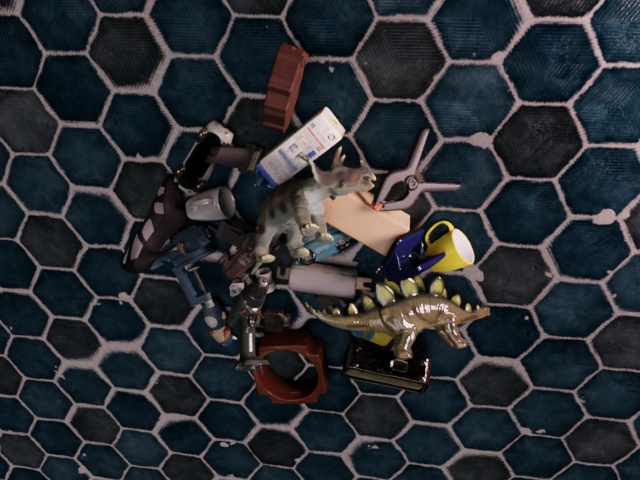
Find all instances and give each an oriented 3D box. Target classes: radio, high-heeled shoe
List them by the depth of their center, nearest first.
[{"bbox_3d":[-0.412,-0.039,1.310,0.145,0.249,0.086,-13,151,23],"label":"high-heeled shoe"},{"bbox_3d":[0.175,0.337,1.412,0.230,0.073,0.131,9,155,4],"label":"radio"}]

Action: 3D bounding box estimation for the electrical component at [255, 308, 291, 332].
[{"bbox_3d":[-0.130,0.217,1.455,0.102,0.045,0.078,10,115,4],"label":"electrical component"}]

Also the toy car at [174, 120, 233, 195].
[{"bbox_3d":[-0.280,-0.192,1.281,0.073,0.056,0.201,36,118,-6],"label":"toy car"}]

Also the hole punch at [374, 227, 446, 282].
[{"bbox_3d":[0.210,0.049,1.229,0.092,0.142,0.115,46,138,20],"label":"hole punch"}]

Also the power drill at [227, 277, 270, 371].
[{"bbox_3d":[-0.178,0.221,1.364,0.086,0.207,0.232,0,157,-29],"label":"power drill"}]

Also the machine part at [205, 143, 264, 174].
[{"bbox_3d":[-0.195,-0.190,1.240,0.039,0.139,0.084,51,128,34],"label":"machine part"}]

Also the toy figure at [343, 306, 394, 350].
[{"bbox_3d":[0.144,0.229,1.396,0.180,0.082,0.089,16,136,-7],"label":"toy figure"}]

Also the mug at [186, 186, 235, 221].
[{"bbox_3d":[-0.277,-0.081,1.307,0.107,0.109,0.080,-12,91,22],"label":"mug"}]

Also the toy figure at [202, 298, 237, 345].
[{"bbox_3d":[-0.282,0.233,1.485,0.064,0.058,0.154,12,126,47],"label":"toy figure"}]

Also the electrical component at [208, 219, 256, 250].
[{"bbox_3d":[-0.215,-0.023,1.314,0.119,0.075,0.047,33,108,26],"label":"electrical component"}]

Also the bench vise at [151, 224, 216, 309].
[{"bbox_3d":[-0.351,0.074,1.374,0.224,0.129,0.240,-25,93,3],"label":"bench vise"}]

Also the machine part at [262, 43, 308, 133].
[{"bbox_3d":[-0.074,-0.313,1.123,0.056,0.179,0.179,16,117,-2],"label":"machine part"}]

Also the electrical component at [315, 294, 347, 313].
[{"bbox_3d":[0.024,0.149,1.409,0.063,0.021,0.094,-33,105,22],"label":"electrical component"}]

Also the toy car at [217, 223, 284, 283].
[{"bbox_3d":[-0.177,0.033,1.373,0.202,0.053,0.089,-40,100,25],"label":"toy car"}]

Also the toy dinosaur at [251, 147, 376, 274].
[{"bbox_3d":[-0.066,-0.065,1.202,0.131,0.192,0.405,11,153,-42],"label":"toy dinosaur"}]

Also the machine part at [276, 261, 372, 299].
[{"bbox_3d":[0.009,0.101,1.358,0.243,0.079,0.079,6,116,6],"label":"machine part"}]

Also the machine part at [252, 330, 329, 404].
[{"bbox_3d":[-0.082,0.350,1.488,0.202,0.087,0.200,-4,114,13],"label":"machine part"}]

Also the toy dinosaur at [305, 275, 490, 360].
[{"bbox_3d":[0.202,0.184,1.302,0.471,0.105,0.198,-6,82,-14],"label":"toy dinosaur"}]

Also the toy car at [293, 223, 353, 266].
[{"bbox_3d":[-0.003,-0.004,1.300,0.162,0.109,0.103,-25,92,10],"label":"toy car"}]
